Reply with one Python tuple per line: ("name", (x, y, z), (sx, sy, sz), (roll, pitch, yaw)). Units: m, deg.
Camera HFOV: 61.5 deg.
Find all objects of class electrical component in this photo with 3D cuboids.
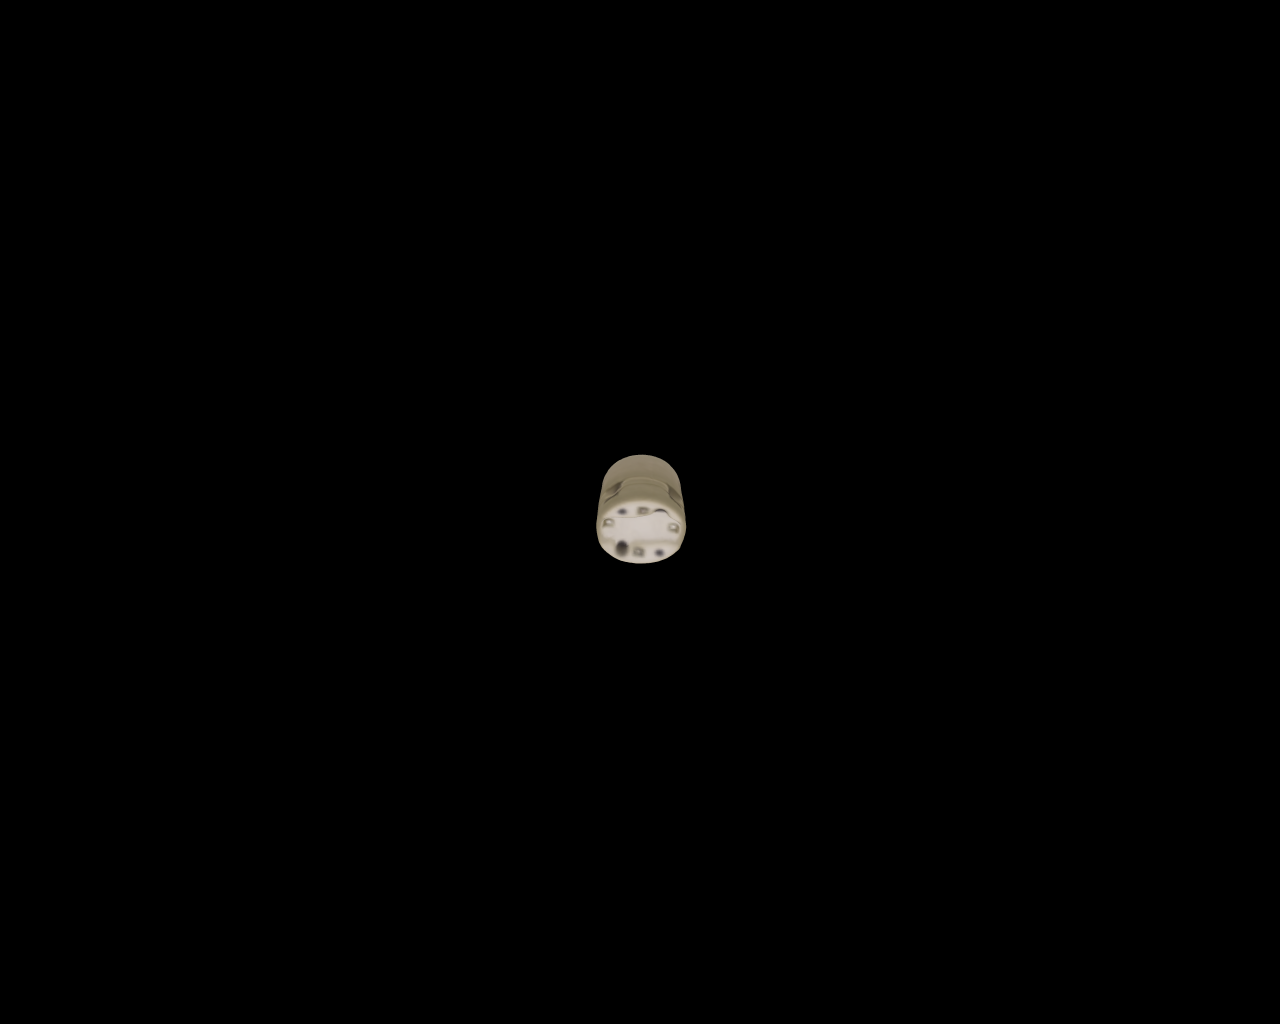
("electrical component", (0.001, -0.003, 0.650), (0.055, 0.055, 0.047), (0, 41, 0))
